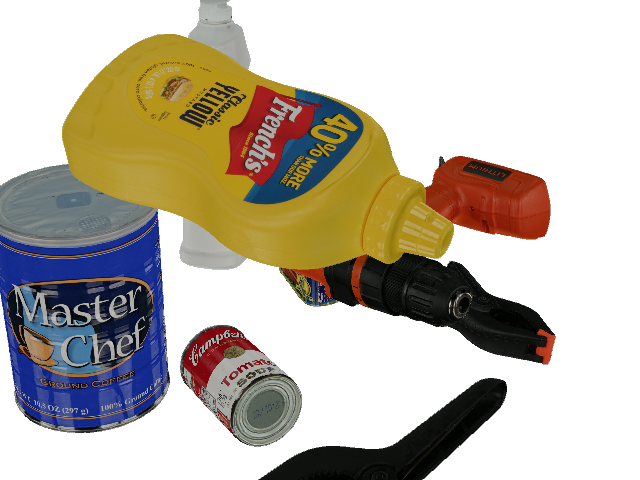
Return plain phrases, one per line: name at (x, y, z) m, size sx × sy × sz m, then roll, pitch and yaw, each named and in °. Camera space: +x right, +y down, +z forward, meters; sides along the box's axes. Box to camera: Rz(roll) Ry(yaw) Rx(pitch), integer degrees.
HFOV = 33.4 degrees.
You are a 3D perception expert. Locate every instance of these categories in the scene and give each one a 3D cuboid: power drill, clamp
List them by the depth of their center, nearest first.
clamp at (0.041, 0.149, 0.648) m, size 0.210 × 0.036 × 0.164 m, roll -7°, pitch 30°, yaw 2°
power drill at (0.085, -0.003, 0.799) m, size 0.187 × 0.057 × 0.185 m, roll -22°, pitch 30°, yaw -35°
clamp at (0.155, 0.067, 1.031) m, size 0.172 × 0.039 × 0.120 m, roll 24°, pitch 36°, yaw 29°

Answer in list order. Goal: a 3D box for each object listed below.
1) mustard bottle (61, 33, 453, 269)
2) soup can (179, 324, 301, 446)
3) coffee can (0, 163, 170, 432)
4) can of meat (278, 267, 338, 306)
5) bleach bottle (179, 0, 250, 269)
mustard bottle at (-0.024, -0.036, 0.518) m, size 0.192 × 0.058 × 0.096 m, roll 25°, pitch 52°, yaw 21°
soup can at (-0.069, 0.123, 0.913) m, size 0.068 × 0.068 × 0.102 m, roll 0°, pitch 20°, yaw -33°
coffee can at (-0.150, 0.035, 0.678) m, size 0.103 × 0.140 × 0.103 m, roll 1°, pitch 29°, yaw -1°
can of meat at (-0.011, 0.015, 1.215) m, size 0.057 × 0.084 × 0.102 m, roll -15°, pitch 39°, yaw -20°
bleach bottle at (-0.099, -0.105, 1.028) m, size 0.068 × 0.251 × 0.102 m, roll 6°, pitch 26°, yaw 13°
